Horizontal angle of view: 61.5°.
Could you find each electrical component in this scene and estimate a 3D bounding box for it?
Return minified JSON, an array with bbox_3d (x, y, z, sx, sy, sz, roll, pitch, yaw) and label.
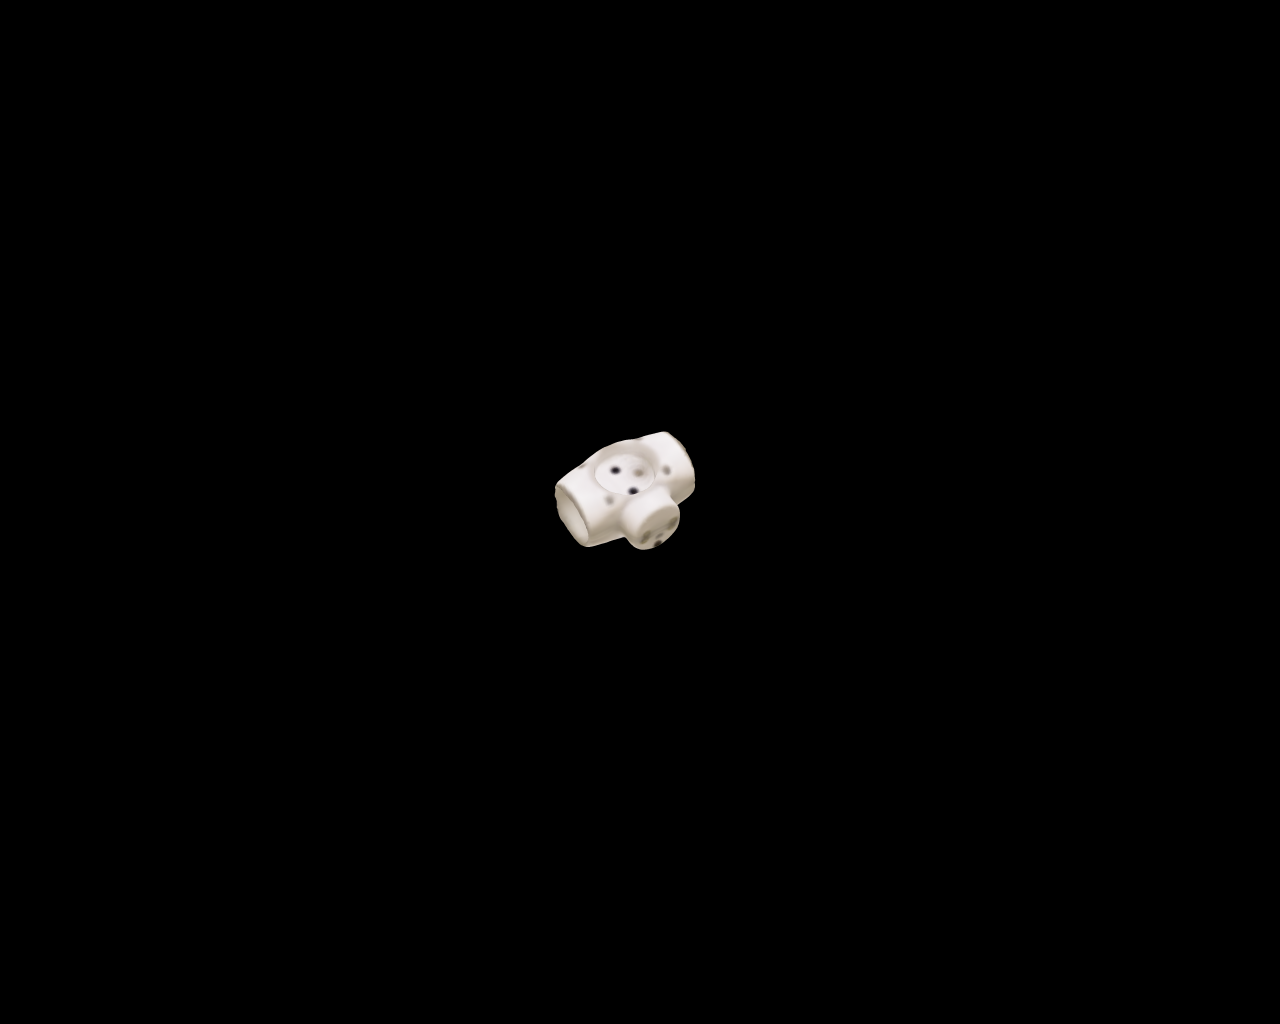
[{"bbox_3d":[0.001,-0.003,0.650,0.077,0.079,0.044,-27,-33,-19],"label":"electrical component"}]
